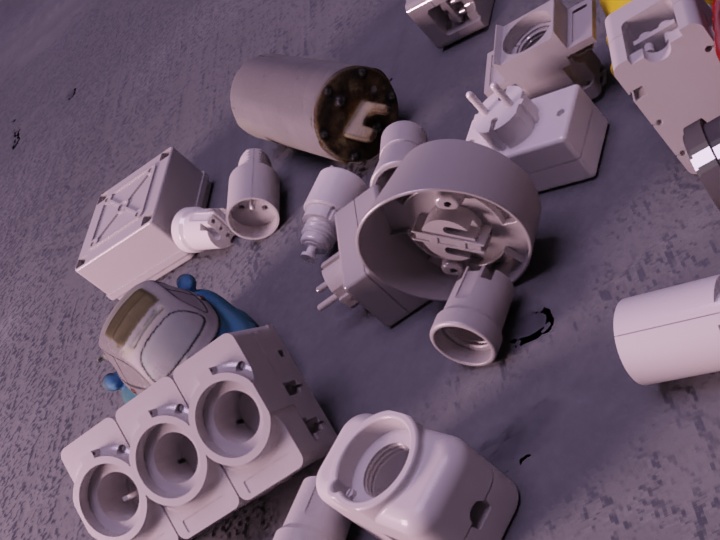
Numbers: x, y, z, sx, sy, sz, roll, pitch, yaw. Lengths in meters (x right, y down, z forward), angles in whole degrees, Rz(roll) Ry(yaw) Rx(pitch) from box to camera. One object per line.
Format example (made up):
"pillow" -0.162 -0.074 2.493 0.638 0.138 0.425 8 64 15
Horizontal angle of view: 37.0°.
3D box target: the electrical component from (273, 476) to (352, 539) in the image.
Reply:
"electrical component" -0.024 0.144 0.599 0.040 0.040 0.046 -17 38 41

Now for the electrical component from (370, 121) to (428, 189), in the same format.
"electrical component" 0.031 -0.077 0.771 0.044 0.044 0.065 -31 31 26

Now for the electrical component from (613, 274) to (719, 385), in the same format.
"electrical component" 0.164 0.025 0.495 0.081 0.043 0.043 -18 42 39

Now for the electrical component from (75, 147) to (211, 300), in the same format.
"electrical component" -0.200 -0.042 0.997 0.109 0.056 0.108 -29 37 29

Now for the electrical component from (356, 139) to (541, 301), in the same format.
"electrical component" 0.055 -0.027 0.633 0.099 0.099 0.064 -14 39 43

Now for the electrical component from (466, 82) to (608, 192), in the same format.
"electrical component" 0.096 -0.088 0.669 0.083 0.076 0.047 -14 45 43

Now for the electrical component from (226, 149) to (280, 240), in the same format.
"electrical component" -0.089 -0.067 0.902 0.043 0.043 0.081 -33 34 23

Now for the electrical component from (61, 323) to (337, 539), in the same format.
"electrical component" -0.102 0.111 0.664 0.150 0.089 0.062 -35 -11 20

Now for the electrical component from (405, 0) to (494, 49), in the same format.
"electrical component" 0.074 -0.231 0.875 0.056 0.050 0.089 -19 42 38

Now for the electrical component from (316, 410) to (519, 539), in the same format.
"electrical component" 0.025 0.111 0.555 0.095 0.059 0.053 5 60 53

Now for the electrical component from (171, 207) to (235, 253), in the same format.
"electrical component" -0.133 -0.035 0.926 0.046 0.040 0.040 -1 55 43

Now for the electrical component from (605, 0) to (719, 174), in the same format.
"electrical component" 0.176 -0.106 0.578 0.050 0.089 0.055 -28 37 29

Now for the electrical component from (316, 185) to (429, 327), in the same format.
"electrical component" 0.000 0.000 0.717 0.076 0.047 0.083 -35 34 20

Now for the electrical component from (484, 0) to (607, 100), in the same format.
"electrical component" 0.124 -0.136 0.699 0.081 0.064 0.042 -24 40 34

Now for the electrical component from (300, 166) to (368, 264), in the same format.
"electrical component" -0.023 -0.040 0.796 0.040 0.040 0.078 -7 50 47

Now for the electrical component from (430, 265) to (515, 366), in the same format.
"electrical component" 0.066 0.026 0.618 0.040 0.040 0.046 -13 40 43
